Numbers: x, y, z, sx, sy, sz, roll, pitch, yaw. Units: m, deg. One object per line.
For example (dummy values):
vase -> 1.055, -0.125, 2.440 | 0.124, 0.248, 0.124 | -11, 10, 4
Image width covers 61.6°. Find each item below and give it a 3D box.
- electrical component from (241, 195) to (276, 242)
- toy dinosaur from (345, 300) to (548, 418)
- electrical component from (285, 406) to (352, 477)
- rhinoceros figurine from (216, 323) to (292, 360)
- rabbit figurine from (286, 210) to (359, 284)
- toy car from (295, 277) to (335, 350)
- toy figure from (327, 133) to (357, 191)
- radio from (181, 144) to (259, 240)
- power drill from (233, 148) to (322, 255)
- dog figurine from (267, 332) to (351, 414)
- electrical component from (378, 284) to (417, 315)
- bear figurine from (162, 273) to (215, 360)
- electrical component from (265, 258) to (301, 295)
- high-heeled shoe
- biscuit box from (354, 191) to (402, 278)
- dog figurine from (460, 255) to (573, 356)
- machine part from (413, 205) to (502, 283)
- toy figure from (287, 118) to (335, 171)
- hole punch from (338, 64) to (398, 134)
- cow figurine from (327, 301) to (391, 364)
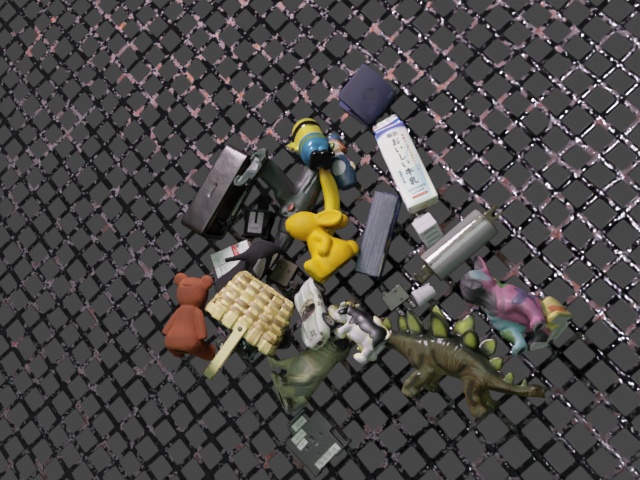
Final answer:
electrical component -> -0.151, -0.058, 1.361 | 0.075, 0.047, 0.119 | 10, 86, 14
toy dinosaur -> 0.249, 0.246, 1.173 | 0.472, 0.105, 0.198 | 10, 96, 30
electrical component -> -0.011, 0.456, 1.247 | 0.115, 0.058, 0.134 | -44, 75, 2
rhinoceros figurine -> -0.161, 0.236, 1.312 | 0.190, 0.073, 0.112 | -7, 91, 11
rabbit figurine -> -0.003, -0.004, 1.251 | 0.162, 0.122, 0.173 | -46, 77, 8
toy car -> -0.017, 0.165, 1.244 | 0.073, 0.056, 0.202 | -50, 32, 24
toy figure -> 0.048, -0.199, 1.329 | 0.064, 0.057, 0.154 | -17, 76, -6
radio -> -0.241, -0.113, 1.346 | 0.073, 0.131, 0.229 | 31, 90, 15
power drill -> -0.103, -0.103, 1.292 | 0.207, 0.086, 0.232 | 36, 84, -24
dog figurine -> -0.011, 0.312, 1.260 | 0.191, 0.172, 0.121 | -17, 46, -17
electrical component -> 0.181, 0.134, 1.266 | 0.063, 0.021, 0.094 | -40, 74, 5
bear figurine -> -0.321, 0.189, 1.346 | 0.120, 0.131, 0.196 | 0, 64, 12
electrical component -> -0.093, 0.089, 1.328 | 0.102, 0.045, 0.078 | 19, 71, 14
high-heeled shoe -> -0.175, 0.108, 1.319 | 0.145, 0.248, 0.086 | -9, 42, -27
biscuit box -> 0.140, -0.013, 1.278 | 0.063, 0.059, 0.202 | 15, 86, 16
dog figurine -> 0.409, 0.130, 1.172 | 0.219, 0.191, 0.108 | 53, 135, 38
machine part -> 0.316, 0.013, 1.224 | 0.243, 0.079, 0.079 | -42, 75, 4
toy figure -> -0.016, -0.231, 1.300 | 0.082, 0.180, 0.089 | 20, 112, -25
hole punch -> 0.114, -0.352, 1.321 | 0.116, 0.092, 0.142 | 39, 88, 12
cow figurine -> 0.084, 0.188, 1.210 | 0.167, 0.068, 0.098 | 48, 116, 34
